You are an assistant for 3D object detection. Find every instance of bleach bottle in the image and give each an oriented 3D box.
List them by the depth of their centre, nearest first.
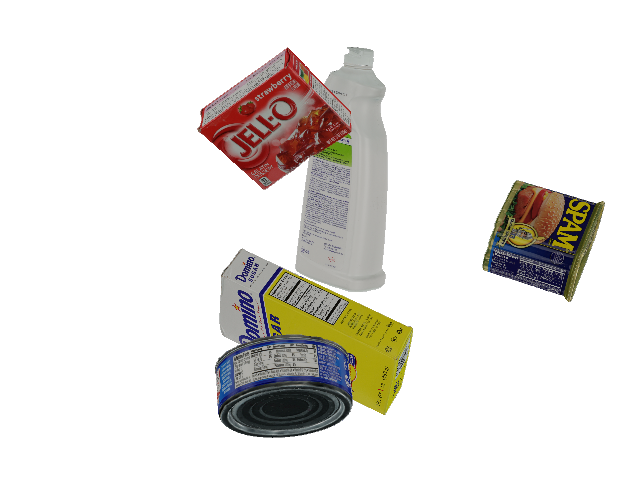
[{"bbox_3d":[0.033,-0.078,1.144,0.103,0.251,0.067,18,18,38],"label":"bleach bottle"}]

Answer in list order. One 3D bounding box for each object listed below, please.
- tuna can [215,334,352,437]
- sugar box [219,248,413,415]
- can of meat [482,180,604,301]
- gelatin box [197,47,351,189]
[{"bbox_3d":[-0.023,0.093,0.669,0.086,0.034,0.086,-4,-31,-3],"label":"tuna can"},{"bbox_3d":[-0.007,0.083,0.964,0.176,0.093,0.048,22,50,14],"label":"sugar box"},{"bbox_3d":[0.203,-0.003,0.974,0.084,0.057,0.102,18,48,17],"label":"can of meat"},{"bbox_3d":[-0.033,-0.087,0.780,0.089,0.030,0.073,-31,-55,25],"label":"gelatin box"}]
